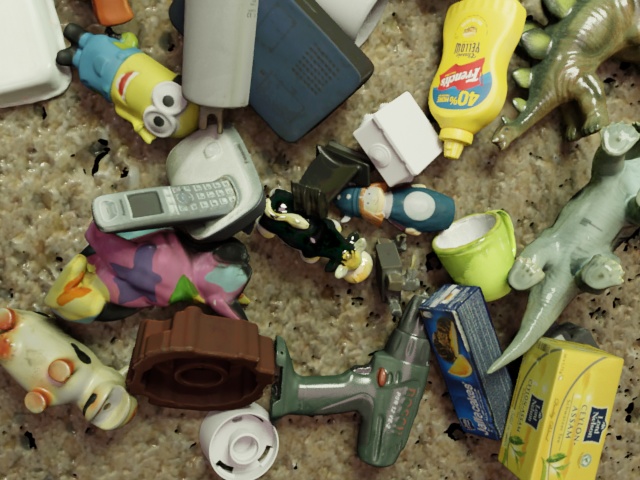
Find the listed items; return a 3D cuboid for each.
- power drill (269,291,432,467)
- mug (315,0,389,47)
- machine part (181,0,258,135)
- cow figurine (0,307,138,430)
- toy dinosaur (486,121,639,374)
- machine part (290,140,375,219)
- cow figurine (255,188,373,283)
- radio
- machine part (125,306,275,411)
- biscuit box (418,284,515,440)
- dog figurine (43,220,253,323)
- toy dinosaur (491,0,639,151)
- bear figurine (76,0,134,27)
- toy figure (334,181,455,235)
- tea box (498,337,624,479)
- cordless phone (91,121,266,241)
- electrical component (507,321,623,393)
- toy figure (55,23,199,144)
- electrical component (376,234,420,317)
[{"bbox_3d":[0.039,0.171,0.703,0.207,0.086,0.232,7,92,-12],"label":"power drill"},{"bbox_3d":[0.029,-0.311,0.665,0.107,0.081,0.109,32,94,3],"label":"mug"},{"bbox_3d":[-0.105,-0.232,0.572,0.079,0.079,0.243,8,116,-5],"label":"machine part"},{"bbox_3d":[-0.307,0.162,0.658,0.195,0.127,0.085,35,90,8],"label":"cow figurine"},{"bbox_3d":[0.340,-0.005,0.672,0.131,0.192,0.404,45,103,27],"label":"toy dinosaur"},{"bbox_3d":[0.015,-0.078,0.655,0.084,0.139,0.039,32,135,10],"label":"machine part"},{"bbox_3d":[0.001,-0.003,0.673,0.167,0.098,0.068,31,84,-6],"label":"cow figurine"},{"bbox_3d":[-0.060,-0.236,0.642,0.229,0.073,0.131,46,119,-5],"label":"radio"},{"bbox_3d":[-0.141,0.148,0.643,0.179,0.179,0.056,0,50,-5],"label":"machine part"},{"bbox_3d":[0.195,0.158,0.691,0.063,0.059,0.202,-33,109,-34],"label":"biscuit box"},{"bbox_3d":[-0.191,0.055,0.656,0.219,0.108,0.191,32,99,-13],"label":"dog figurine"},{"bbox_3d":[0.375,-0.286,0.684,0.471,0.105,0.198,-42,92,-6],"label":"toy dinosaur"},{"bbox_3d":[-0.202,-0.354,0.640,0.196,0.131,0.120,-31,59,-30],"label":"bear figurine"},{"bbox_3d":[0.095,-0.046,0.700,0.154,0.057,0.064,8,54,-4],"label":"toy figure"},{"bbox_3d":[0.294,0.211,0.660,0.098,0.068,0.169,10,92,-17],"label":"tea box"},{"bbox_3d":[-0.166,-0.062,0.608,0.184,0.088,0.147,-9,55,-29],"label":"cordless phone"},{"bbox_3d":[0.324,0.176,0.730,0.115,0.058,0.134,-30,95,-4],"label":"electrical component"},{"bbox_3d":[-0.222,-0.193,0.651,0.180,0.089,0.082,33,133,3],"label":"toy figure"},{"bbox_3d":[0.097,0.038,0.687,0.045,0.102,0.078,-7,119,0],"label":"electrical component"}]
